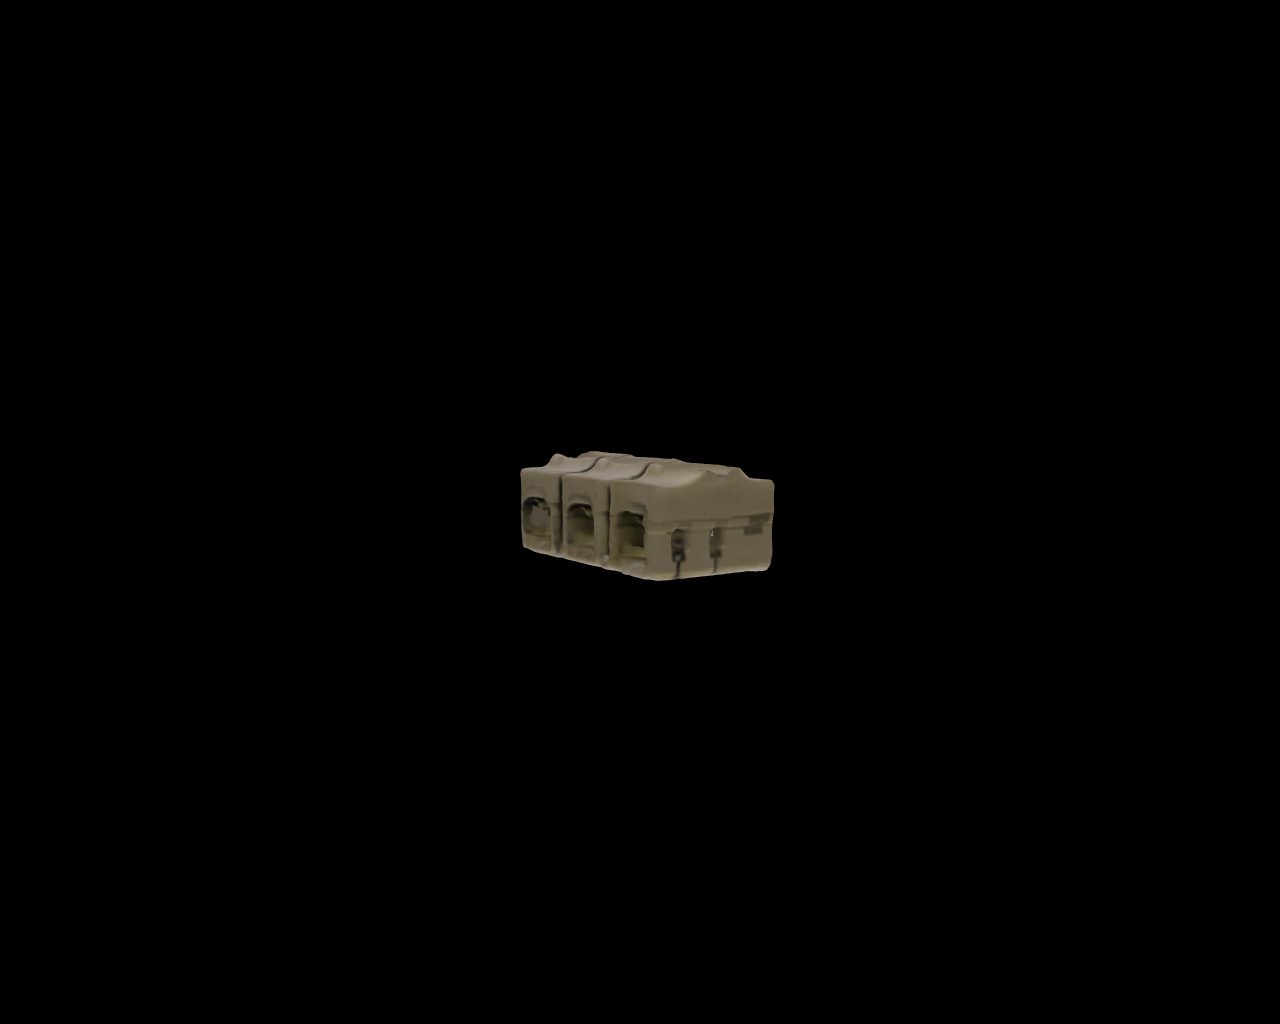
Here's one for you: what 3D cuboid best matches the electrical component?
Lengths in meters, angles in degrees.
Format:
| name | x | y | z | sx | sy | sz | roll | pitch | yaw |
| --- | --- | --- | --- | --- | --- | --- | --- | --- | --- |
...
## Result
| name | x | y | z | sx | sy | sz | roll | pitch | yaw |
| --- | --- | --- | --- | --- | --- | --- | --- | --- | --- |
| electrical component | 0.001 | -0.003 | 0.650 | 0.090 | 0.061 | 0.150 | -5 | 9 | -35 |
